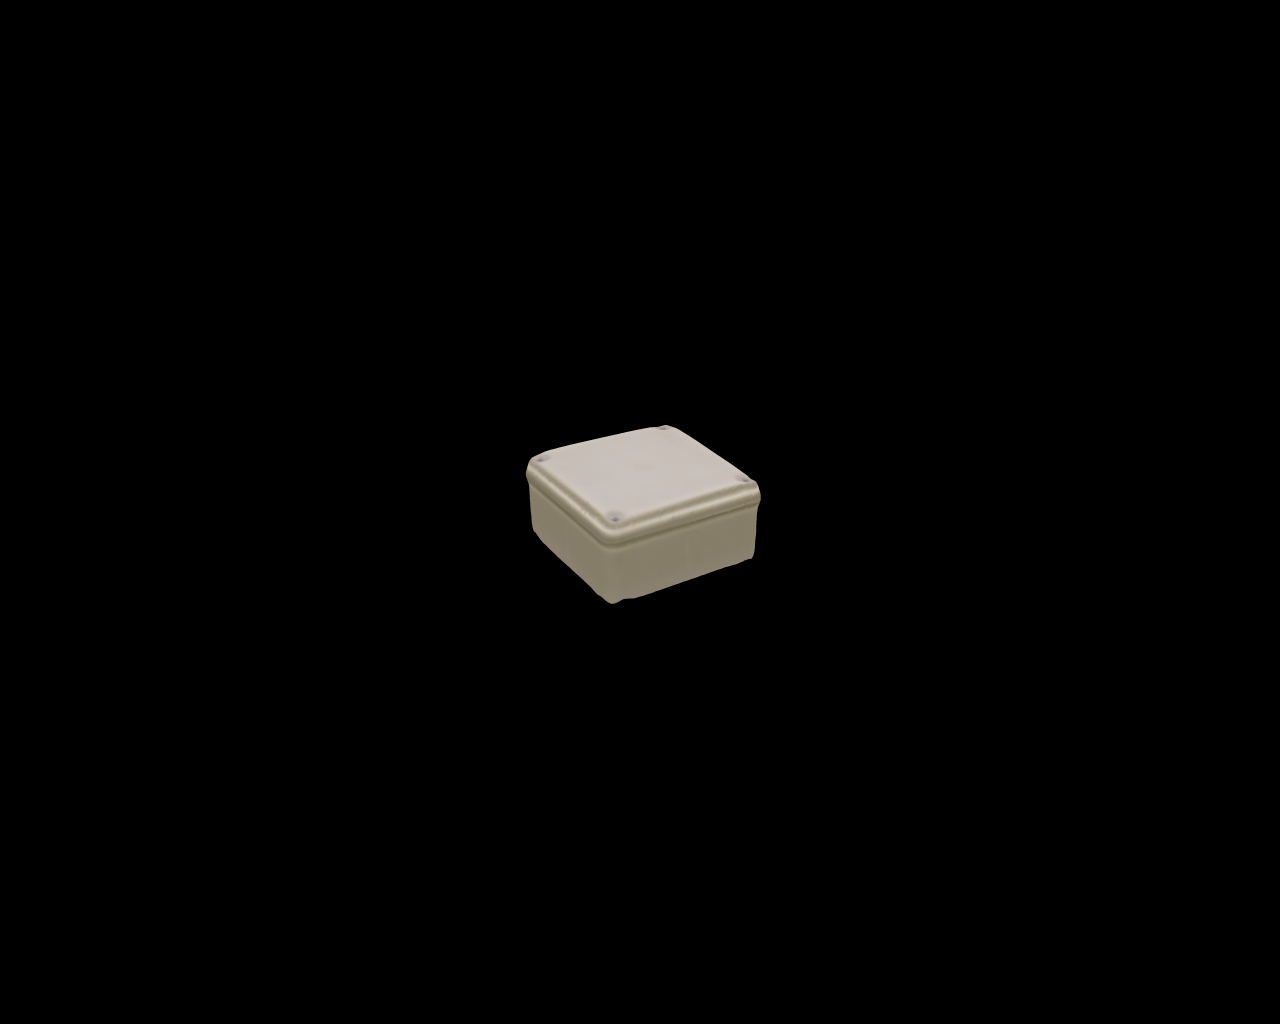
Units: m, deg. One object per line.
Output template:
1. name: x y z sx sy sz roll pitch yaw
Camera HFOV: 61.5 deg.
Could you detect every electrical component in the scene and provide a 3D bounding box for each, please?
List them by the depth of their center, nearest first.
1. electrical component: 0.001 -0.003 0.650 0.109 0.056 0.109 -16 32 -27
